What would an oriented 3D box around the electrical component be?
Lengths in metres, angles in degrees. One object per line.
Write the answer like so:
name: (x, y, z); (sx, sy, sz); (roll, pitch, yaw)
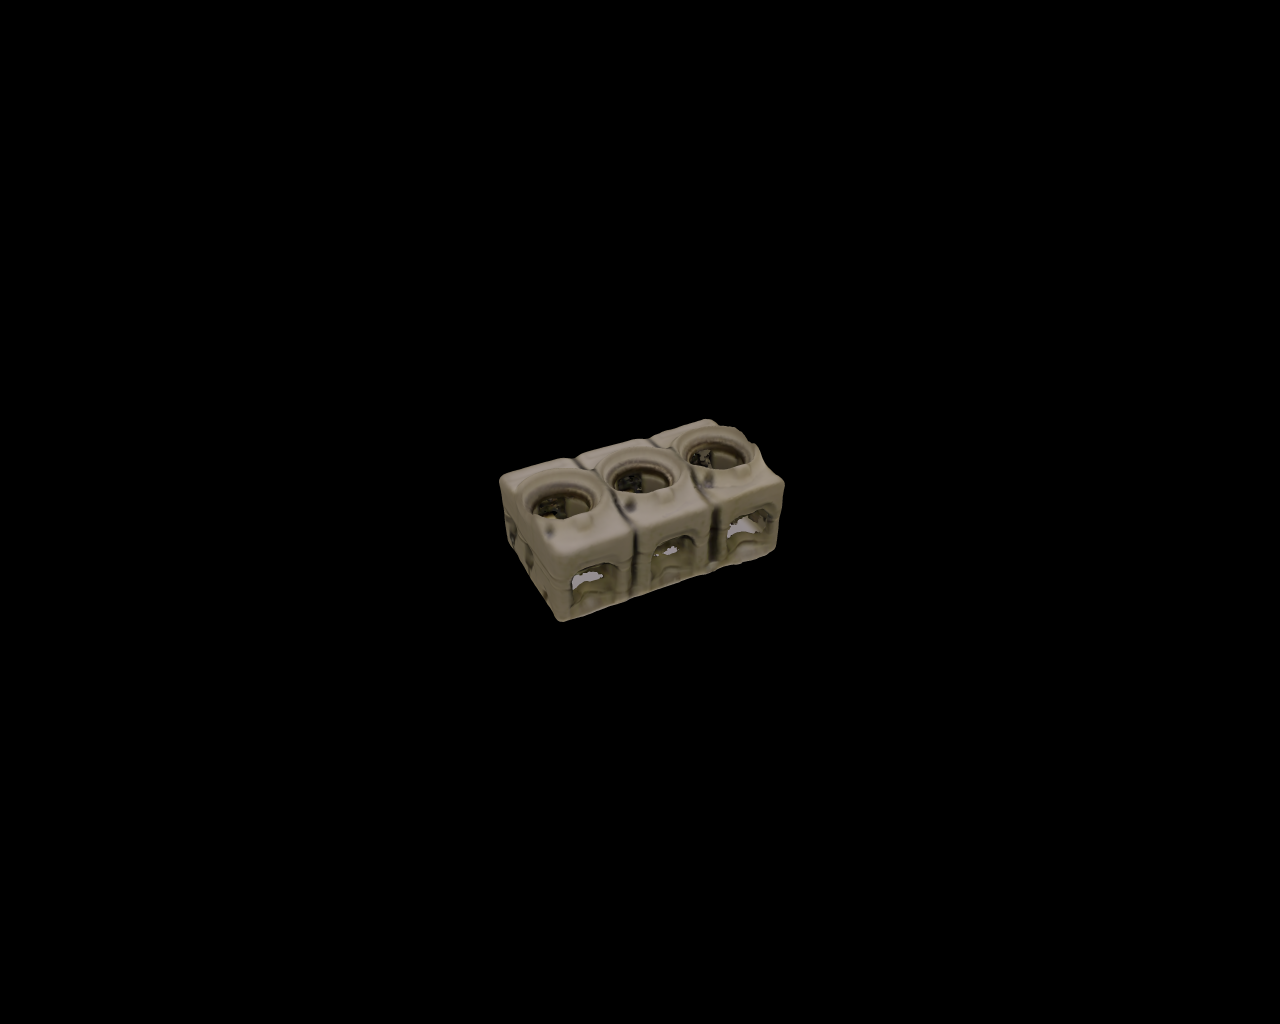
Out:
electrical component: (0.001, -0.003, 0.650); (0.150, 0.061, 0.090); (-17, 40, -22)
